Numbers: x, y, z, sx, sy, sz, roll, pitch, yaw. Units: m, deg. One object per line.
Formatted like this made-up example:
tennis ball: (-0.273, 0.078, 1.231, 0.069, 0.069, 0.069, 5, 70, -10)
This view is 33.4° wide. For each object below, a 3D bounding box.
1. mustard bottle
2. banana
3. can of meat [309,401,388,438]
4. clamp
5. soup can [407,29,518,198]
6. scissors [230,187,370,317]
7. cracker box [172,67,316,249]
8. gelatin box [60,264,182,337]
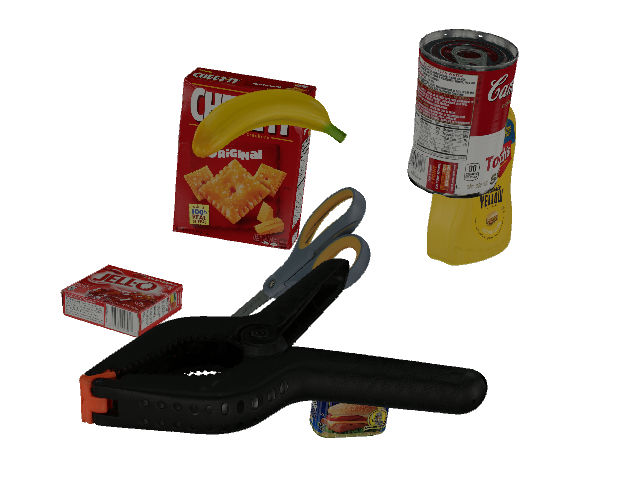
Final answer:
mustard bottle: (0.145, -0.078, 1.010, 0.096, 0.192, 0.058, -17, 26, -38)
banana: (-0.060, -0.125, 1.104, 0.197, 0.037, 0.070, -12, 52, -39)
can of meat: (0.039, 0.200, 1.348, 0.102, 0.084, 0.057, 1, 23, -17)
clamp: (-0.034, 0.062, 0.605, 0.209, 0.036, 0.165, -7, 26, -20)
soup can: (0.098, -0.089, 0.754, 0.068, 0.102, 0.068, 3, 31, -2)
scissors: (-0.026, 0.044, 0.879, 0.016, 0.202, 0.096, 28, 19, -36)
cracker box: (-0.102, -0.105, 1.399, 0.164, 0.214, 0.072, 10, 23, 7)
gelatin box: (-0.186, 0.055, 1.005, 0.089, 0.030, 0.073, 14, 24, 23)
